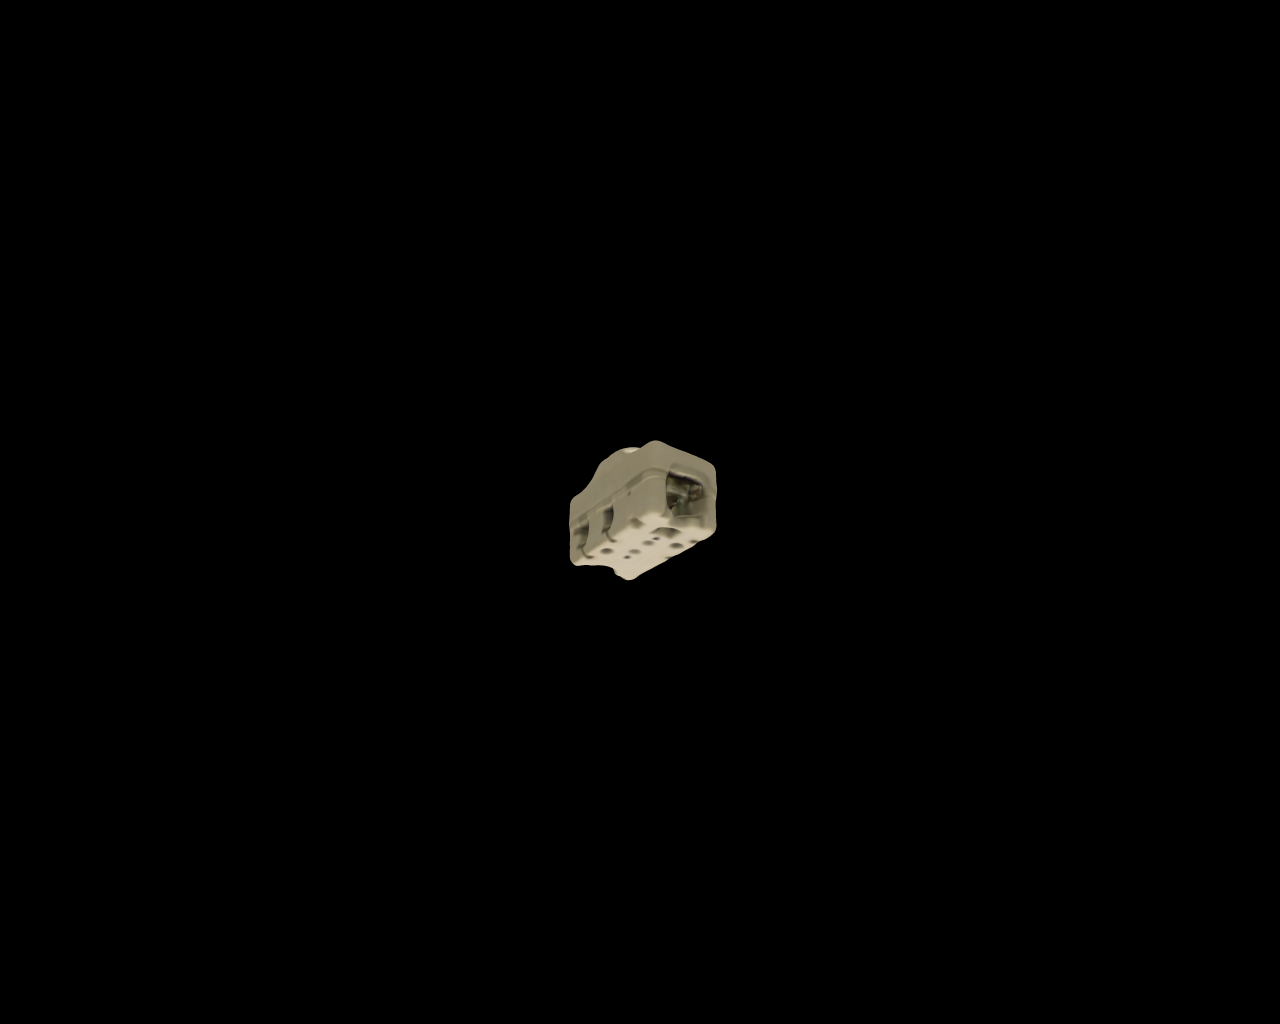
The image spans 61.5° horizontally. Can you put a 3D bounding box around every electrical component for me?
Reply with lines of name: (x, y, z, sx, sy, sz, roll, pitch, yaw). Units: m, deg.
electrical component: (0.001, -0.003, 0.650, 0.050, 0.056, 0.089, 19, -34, -31)
